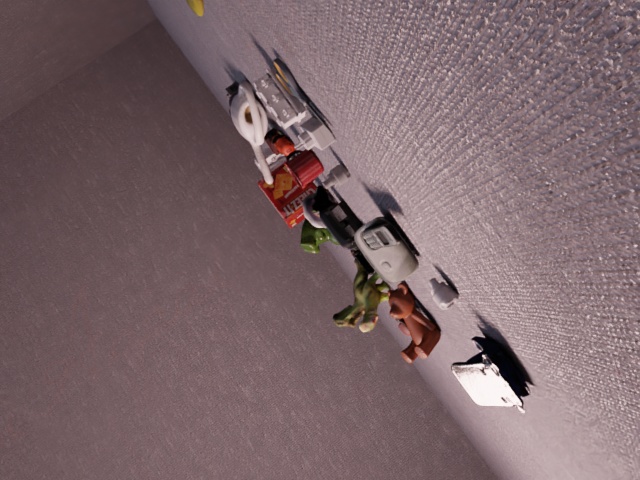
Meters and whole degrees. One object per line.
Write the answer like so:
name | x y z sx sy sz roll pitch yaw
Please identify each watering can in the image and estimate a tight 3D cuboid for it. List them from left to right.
watering can | -0.231 -0.374 1.757 0.228 0.104 0.341 -132 28 -59

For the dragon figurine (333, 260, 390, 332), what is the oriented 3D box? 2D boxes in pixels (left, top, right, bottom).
dragon figurine | 0.134 0.207 1.857 0.120 0.243 0.414 51 175 -22

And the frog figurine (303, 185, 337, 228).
frog figurine | 0.005 -0.085 1.698 0.138 0.124 0.156 33 159 11
